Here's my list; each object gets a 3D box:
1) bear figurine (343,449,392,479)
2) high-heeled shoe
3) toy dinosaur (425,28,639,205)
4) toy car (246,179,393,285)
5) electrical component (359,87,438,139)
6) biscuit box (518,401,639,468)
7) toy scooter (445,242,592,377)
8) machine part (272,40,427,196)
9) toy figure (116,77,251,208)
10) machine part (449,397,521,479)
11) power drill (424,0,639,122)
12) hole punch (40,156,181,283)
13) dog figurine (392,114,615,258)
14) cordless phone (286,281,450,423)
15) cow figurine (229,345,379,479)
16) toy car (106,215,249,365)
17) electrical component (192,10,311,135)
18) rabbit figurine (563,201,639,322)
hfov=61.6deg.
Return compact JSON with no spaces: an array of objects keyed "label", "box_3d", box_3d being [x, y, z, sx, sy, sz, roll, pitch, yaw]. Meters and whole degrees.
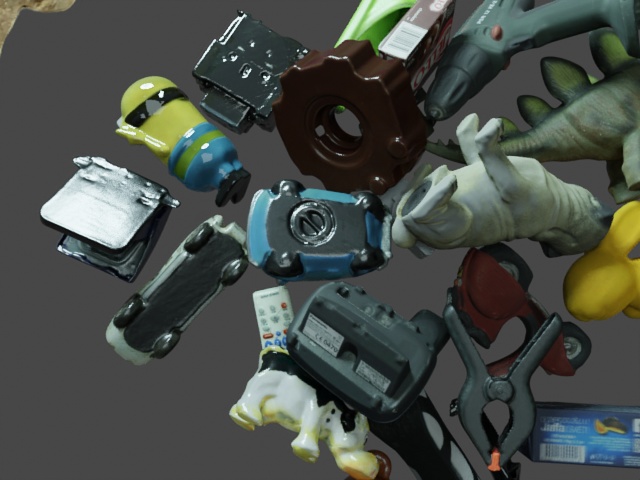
[{"label":"bear figurine","box_3d":[0.007,0.317,0.561,0.196,0.132,0.120,-26,83,3]},{"label":"high-heeled shoe","box_3d":[0.131,0.223,0.612,0.086,0.145,0.249,-36,52,35]},{"label":"toy dinosaur","box_3d":[0.351,-0.145,0.636,0.472,0.105,0.198,-18,74,-3]},{"label":"toy car","box_3d":[-0.001,-0.002,0.616,0.162,0.103,0.109,2,73,-4]},{"label":"electrical component","box_3d":[0.097,-0.149,0.667,0.078,0.045,0.102,42,87,-23]},{"label":"biscuit box","box_3d":[0.326,0.217,0.601,0.203,0.063,0.059,3,83,2]},{"label":"toy scooter","box_3d":[0.207,0.101,0.615,0.135,0.075,0.184,-40,88,-2]},{"label":"machine part","box_3d":[0.029,-0.130,0.598,0.179,0.179,0.056,38,50,5]},{"label":"toy figure","box_3d":[-0.160,-0.119,0.646,0.180,0.082,0.089,38,88,7]},{"label":"machine part","box_3d":[0.193,0.238,0.599,0.039,0.084,0.139,-35,70,24]},{"label":"power drill","box_3d":[0.239,-0.218,0.594,0.085,0.207,0.232,51,52,-30]},{"label":"hole punch","box_3d":[-0.249,-0.022,0.641,0.142,0.092,0.116,22,54,7]},{"label":"dog figurine","box_3d":[0.193,-0.017,0.571,0.190,0.121,0.172,39,112,-12]},{"label":"cordless phone","box_3d":[0.066,0.094,0.582,0.147,0.184,0.088,33,119,20]},{"label":"cow figurine","box_3d":[-0.004,0.187,0.581,0.167,0.068,0.098,27,60,2]},{"label":"toy car","box_3d":[-0.162,0.058,0.630,0.073,0.056,0.202,45,84,-15]},{"label":"electrical component","box_3d":[-0.087,-0.200,0.668,0.115,0.058,0.134,30,83,6]},{"label":"rabbit figurine","box_3d":[0.353,0.041,0.593,0.173,0.122,0.162,-4,74,-3]}]
